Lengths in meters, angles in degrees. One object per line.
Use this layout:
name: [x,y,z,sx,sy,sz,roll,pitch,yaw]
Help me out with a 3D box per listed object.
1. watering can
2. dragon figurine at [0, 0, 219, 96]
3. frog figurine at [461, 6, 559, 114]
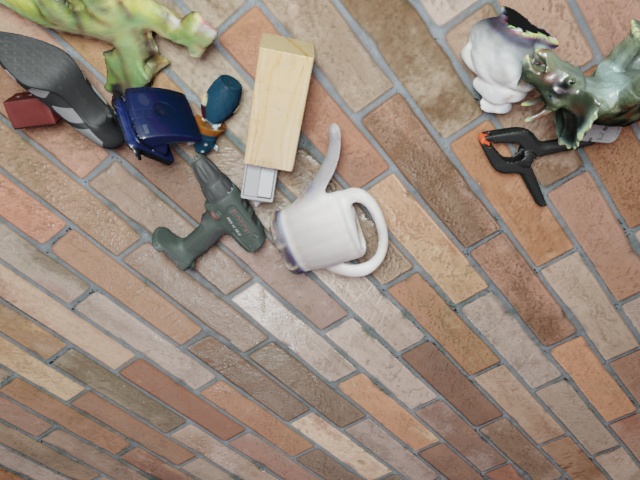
watering can: [0.003,-0.051,1.004,0.223,0.106,0.341,-17,123,12]
dragon figurine: [-0.359,-0.331,0.822,0.410,0.125,0.237,-3,134,13]
frog figurine: [0.293,-0.282,0.849,0.138,0.125,0.156,36,133,15]
